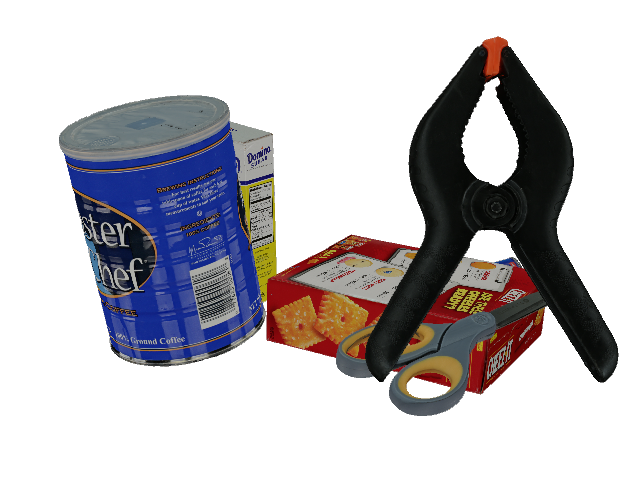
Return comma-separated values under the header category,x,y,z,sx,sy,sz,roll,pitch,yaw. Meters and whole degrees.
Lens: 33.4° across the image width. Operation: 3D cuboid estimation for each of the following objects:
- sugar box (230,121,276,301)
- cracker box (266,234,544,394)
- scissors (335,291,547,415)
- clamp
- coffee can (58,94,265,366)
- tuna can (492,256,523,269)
category,x,y,z,sx,sy,sz,roll,pitch,yaw
sugar box,-0.090,-0.029,1.081,0.048,0.176,0.093,-24,31,-39
cracker box,0.081,0.063,0.986,0.214,0.072,0.163,12,20,27
scissors,0.110,0.070,0.719,0.201,0.016,0.096,-10,35,-18
clamp,0.073,-0.009,0.516,0.120,0.171,0.039,-8,-4,-6
coffee can,-0.095,-0.008,0.662,0.103,0.140,0.103,-8,23,3
tuna can,0.212,0.064,1.206,0.033,0.086,0.086,-14,1,-6
